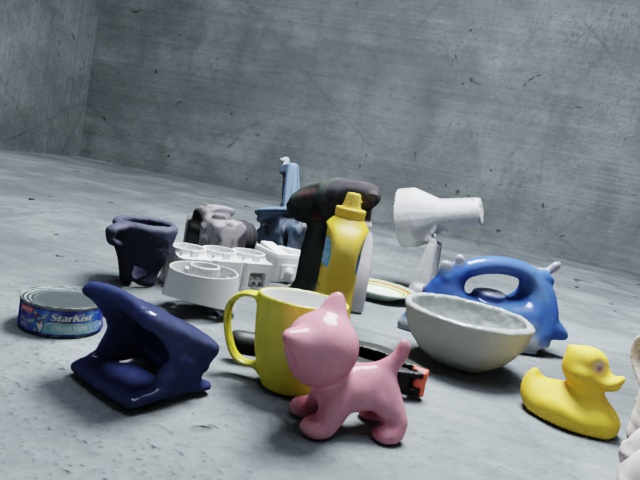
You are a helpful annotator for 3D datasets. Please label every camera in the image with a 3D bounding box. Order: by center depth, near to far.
[{"bbox_3d":[-0.185,-0.016,1.154,0.137,0.101,0.142,3,11,-44],"label":"camera"}]

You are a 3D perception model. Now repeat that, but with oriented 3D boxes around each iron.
[{"bbox_3d":[0.255,0.085,0.886,0.259,0.141,0.118,9,8,-12],"label":"iron"}]

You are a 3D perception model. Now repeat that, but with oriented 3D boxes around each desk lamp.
[{"bbox_3d":[0.236,0.009,1.148,0.202,0.213,0.118,14,8,21],"label":"desk lamp"}]

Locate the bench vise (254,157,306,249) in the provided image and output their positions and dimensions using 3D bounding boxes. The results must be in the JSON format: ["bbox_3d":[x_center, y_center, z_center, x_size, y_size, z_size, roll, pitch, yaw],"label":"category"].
[{"bbox_3d":[-0.057,-0.070,1.281,0.206,0.220,0.122,17,10,37],"label":"bench vise"}]

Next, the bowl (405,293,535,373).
[{"bbox_3d":[0.185,0.126,0.742,0.167,0.075,0.167,11,8,-1],"label":"bowl"}]

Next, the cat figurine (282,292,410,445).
[{"bbox_3d":[0.020,0.106,0.492,0.128,0.118,0.067,8,8,-18],"label":"cat figurine"}]

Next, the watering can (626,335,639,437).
[{"bbox_3d":[0.391,0.128,0.571,0.101,0.194,0.172,4,10,-41],"label":"watering can"}]

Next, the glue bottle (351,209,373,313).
[{"bbox_3d":[0.062,0.026,0.925,0.037,0.173,0.078,10,8,-10],"label":"glue bottle"}]

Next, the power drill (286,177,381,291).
[{"bbox_3d":[0.008,0.003,0.884,0.076,0.208,0.228,6,9,-30],"label":"power drill"}]

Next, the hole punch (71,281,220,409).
[{"bbox_3d":[-0.152,0.084,0.507,0.108,0.091,0.101,16,9,35],"label":"hole punch"}]

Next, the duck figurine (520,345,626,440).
[{"bbox_3d":[0.274,0.154,0.618,0.104,0.086,0.078,16,9,35],"label":"duck figurine"}]

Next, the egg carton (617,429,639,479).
[{"bbox_3d":[0.301,0.194,0.422,0.150,0.069,0.107,15,9,26],"label":"egg carton"}]

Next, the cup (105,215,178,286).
[{"bbox_3d":[-0.262,0.018,0.816,0.091,0.095,0.118,14,8,22],"label":"cup"}]
